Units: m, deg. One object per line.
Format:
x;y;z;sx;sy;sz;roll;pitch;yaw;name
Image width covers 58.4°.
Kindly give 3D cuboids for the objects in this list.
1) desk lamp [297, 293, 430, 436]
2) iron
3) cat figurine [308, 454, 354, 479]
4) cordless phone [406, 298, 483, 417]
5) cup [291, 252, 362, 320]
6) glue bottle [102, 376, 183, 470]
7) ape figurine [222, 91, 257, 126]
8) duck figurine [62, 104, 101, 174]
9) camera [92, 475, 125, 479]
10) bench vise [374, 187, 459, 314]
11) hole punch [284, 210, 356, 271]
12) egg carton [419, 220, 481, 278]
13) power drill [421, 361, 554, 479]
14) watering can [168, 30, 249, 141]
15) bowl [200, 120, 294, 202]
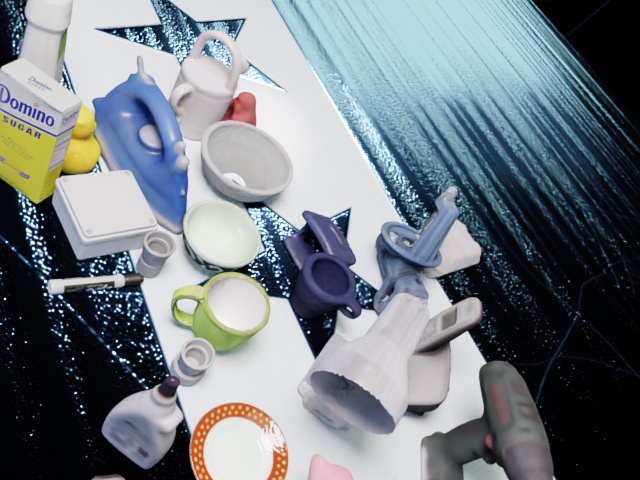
0.055;0.171;0.764;0.118;0.213;0.203;39;42;0;desk lamp
-0.249;-0.150;0.879;0.119;0.141;0.258;-15;64;-42;iron
0.013;0.324;0.673;0.067;0.117;0.127;9;50;-29;cat figurine
0.174;0.172;0.868;0.094;0.184;0.147;26;44;-14;cordless phone
0.006;0.090;0.887;0.117;0.094;0.092;47;42;8;cup
-0.180;0.187;0.614;0.078;0.173;0.037;40;42;2;glue bottle
-0.147;-0.239;1.064;0.076;0.092;0.078;27;43;-13;ape figurine
-0.360;-0.157;0.848;0.078;0.086;0.104;7;51;-31;duck figurine
-0.170;0.308;0.571;0.137;0.100;0.143;8;51;-30;camera
0.178;0.027;0.970;0.122;0.219;0.207;4;53;-33;bench vise
0.009;0.003;0.966;0.101;0.091;0.108;-13;63;-41;hole punch
0.251;0.017;1.142;0.151;0.069;0.107;-13;63;-42;egg carton
0.228;0.292;0.785;0.076;0.208;0.229;24;44;-16;power drill
-0.191;-0.278;0.990;0.101;0.193;0.173;27;43;-13;watering can
-0.134;-0.122;0.986;0.168;0.074;0.167;19;46;-21;bowl
